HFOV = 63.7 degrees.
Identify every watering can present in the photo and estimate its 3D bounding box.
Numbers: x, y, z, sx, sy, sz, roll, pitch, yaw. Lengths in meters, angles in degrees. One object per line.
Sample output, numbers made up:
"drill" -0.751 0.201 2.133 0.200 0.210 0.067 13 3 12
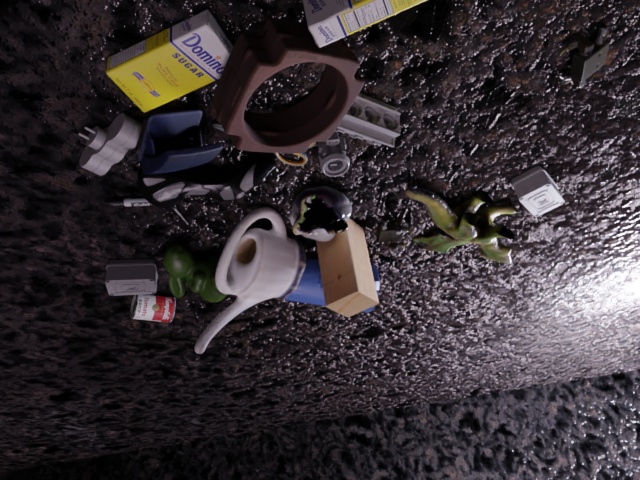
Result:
"watering can" -0.153 0.095 1.168 0.223 0.105 0.346 16 96 -49

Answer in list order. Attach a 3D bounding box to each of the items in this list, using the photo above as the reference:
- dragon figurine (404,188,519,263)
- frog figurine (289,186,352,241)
"dragon figurine" 0.322 -0.020 1.253 0.409 0.125 0.238 17 147 -20
"frog figurine" 0.003 -0.057 1.130 0.137 0.123 0.160 -24 -179 6
